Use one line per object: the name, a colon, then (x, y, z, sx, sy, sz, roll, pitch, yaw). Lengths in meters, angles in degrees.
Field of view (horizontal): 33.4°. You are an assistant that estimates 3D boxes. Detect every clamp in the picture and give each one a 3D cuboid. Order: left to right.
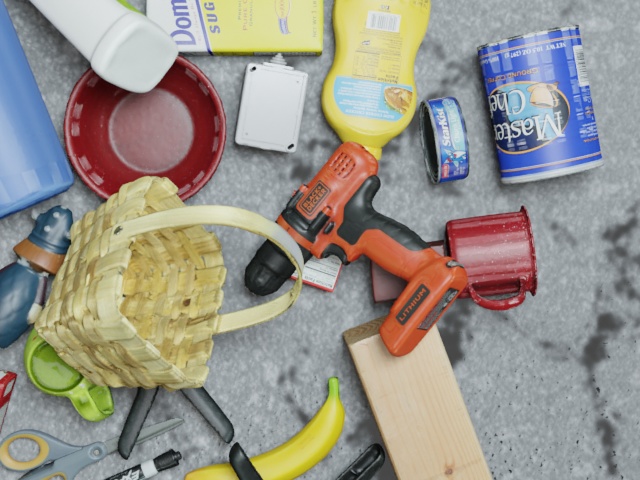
clamp: (-0.168, 0.145, 1.106, 0.120, 0.039, 0.171, -17, 89, -10)
clamp: (-0.016, 0.297, 1.109, 0.164, 0.036, 0.210, -2, 110, -15)

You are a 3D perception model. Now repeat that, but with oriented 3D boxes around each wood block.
wood block: (0.102, 0.180, 1.093, 0.091, 0.090, 0.206, -20, 95, -1)

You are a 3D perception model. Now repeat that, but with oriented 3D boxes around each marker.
marker: (-0.202, 0.251, 1.125, 0.121, 0.020, 0.020, -24, 95, 1)

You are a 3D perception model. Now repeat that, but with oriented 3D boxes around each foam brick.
foam brick: (0.092, 0.032, 1.094, 0.078, 0.053, 0.051, -8, 96, 7)

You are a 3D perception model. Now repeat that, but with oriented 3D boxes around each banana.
banana: (-0.046, 0.223, 1.120, 0.198, 0.037, 0.069, -35, 88, 1)

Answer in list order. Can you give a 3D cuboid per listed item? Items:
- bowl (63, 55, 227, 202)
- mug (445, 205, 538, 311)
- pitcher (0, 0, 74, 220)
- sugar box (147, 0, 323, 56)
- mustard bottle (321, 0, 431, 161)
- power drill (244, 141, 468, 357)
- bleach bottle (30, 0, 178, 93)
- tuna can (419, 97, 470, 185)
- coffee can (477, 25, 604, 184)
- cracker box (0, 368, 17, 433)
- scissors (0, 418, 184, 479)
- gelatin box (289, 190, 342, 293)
bowl: (-0.173, -0.111, 1.078, 0.162, 0.055, 0.162, 0, 95, -2)
mug: (0.172, 0.024, 1.074, 0.081, 0.117, 0.093, -7, 138, 4)
pitcher: (-0.344, -0.139, 1.042, 0.145, 0.149, 0.243, -25, 97, -14)
sugar box: (-0.085, -0.233, 1.075, 0.176, 0.048, 0.093, -1, 93, -3)
mustard bottle: (0.052, -0.158, 1.079, 0.096, 0.058, 0.191, 7, 94, -8)
power drill: (0.033, 0.024, 1.030, 0.188, 0.057, 0.184, 43, 103, 21)
bleach bottle: (-0.249, -0.242, 1.018, 0.251, 0.102, 0.068, 42, 97, 20)
tuna can: (0.125, -0.100, 1.072, 0.033, 0.086, 0.086, -9, 95, -3)
coffee can: (0.219, -0.134, 1.063, 0.103, 0.103, 0.140, -11, 95, -1)
cracker box: (-0.421, 0.215, 1.092, 0.164, 0.072, 0.214, 18, 95, -2)
scissors: (-0.252, 0.211, 1.123, 0.202, 0.016, 0.096, -35, 93, -1)
gelatin box: (-0.007, 0.001, 1.105, 0.073, 0.030, 0.089, 19, 94, -4)
